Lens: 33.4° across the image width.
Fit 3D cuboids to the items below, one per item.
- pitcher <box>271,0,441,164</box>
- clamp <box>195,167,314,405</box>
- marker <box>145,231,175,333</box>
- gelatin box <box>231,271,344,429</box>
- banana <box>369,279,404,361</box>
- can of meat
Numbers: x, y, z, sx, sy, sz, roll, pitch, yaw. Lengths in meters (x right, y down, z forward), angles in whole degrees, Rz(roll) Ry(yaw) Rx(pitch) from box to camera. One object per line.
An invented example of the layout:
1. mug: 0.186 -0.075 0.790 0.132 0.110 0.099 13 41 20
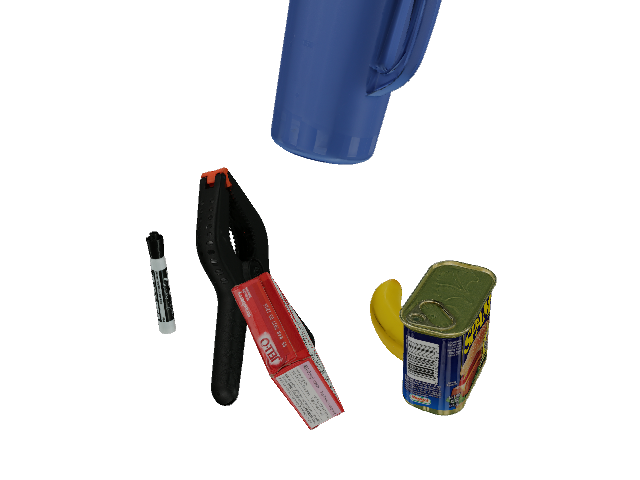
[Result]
1. pitcher: 0.032 -0.199 1.045 0.145 0.243 0.149 12 19 -1
2. clamp: -0.068 0.036 1.005 0.036 0.210 0.164 -12 0 29
3. marker: -0.178 0.047 1.188 0.020 0.121 0.020 -4 23 2
4. gelatin box: -0.021 0.073 0.698 0.030 0.073 0.089 -28 -36 0
5. banana: 0.093 0.096 1.217 0.069 0.037 0.198 6 23 -24
6. can of meat: 0.103 0.079 0.865 0.057 0.084 0.102 12 33 21
